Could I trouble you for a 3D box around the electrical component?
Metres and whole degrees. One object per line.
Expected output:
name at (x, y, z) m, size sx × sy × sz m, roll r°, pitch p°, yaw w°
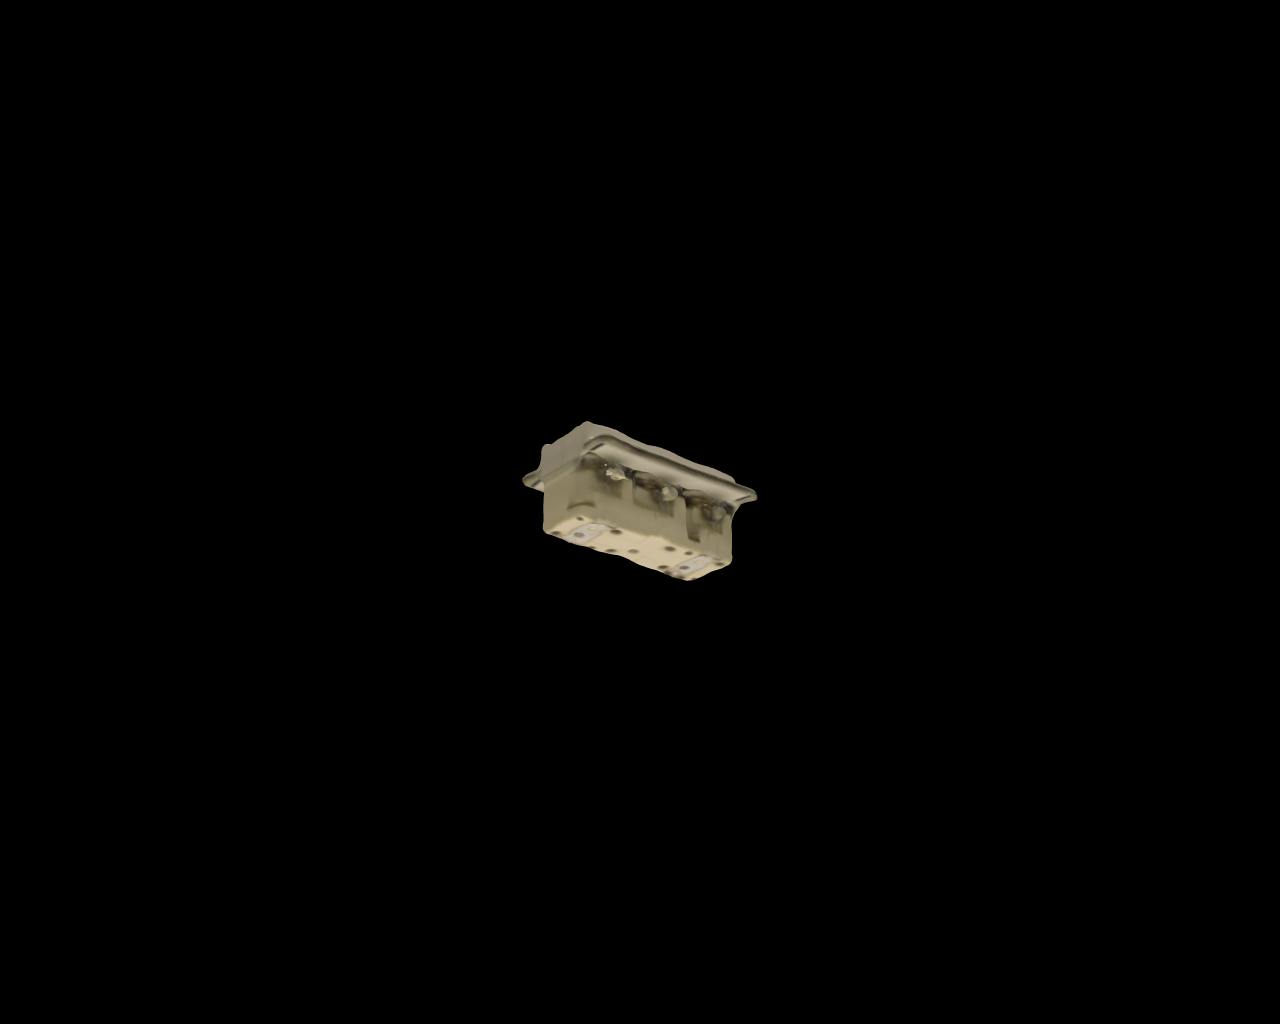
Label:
electrical component at (0.001, -0.003, 0.650) m, size 0.121 × 0.063 × 0.078 m, roll 20°, pitch -32°, yaw -36°
